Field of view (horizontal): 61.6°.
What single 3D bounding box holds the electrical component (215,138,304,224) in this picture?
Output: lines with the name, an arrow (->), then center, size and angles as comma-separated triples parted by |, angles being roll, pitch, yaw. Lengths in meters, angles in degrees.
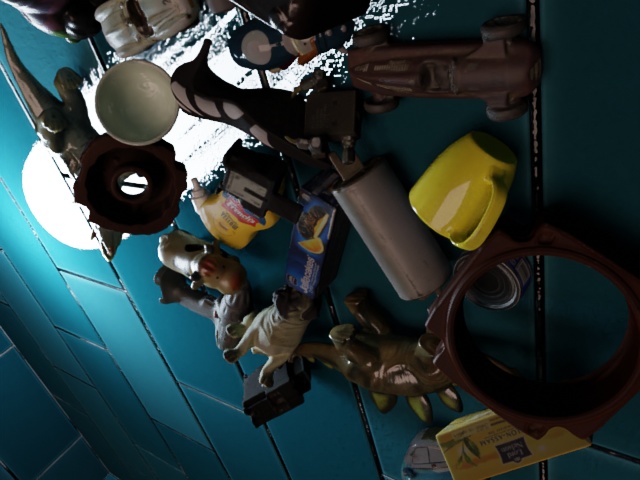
electrical component -> -0.071, -0.070, 0.693 | 0.119, 0.048, 0.074 | 25, 137, 3

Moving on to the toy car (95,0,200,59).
toy car -> -0.231, -0.291, 0.703 | 0.202, 0.056, 0.073 | -2, 123, 42

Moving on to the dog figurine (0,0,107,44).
dog figurine -> -0.397, -0.326, 0.690 | 0.109, 0.219, 0.191 | 34, 140, 18

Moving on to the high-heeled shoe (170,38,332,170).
high-heeled shoe -> -0.098, -0.149, 0.701 | 0.249, 0.086, 0.145 | 46, 145, 4

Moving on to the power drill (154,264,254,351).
power drill -> -0.217, 0.110, 1.044 | 0.207, 0.086, 0.231 | 22, 140, 14

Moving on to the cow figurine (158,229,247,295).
cow figurine -> -0.198, 0.035, 0.901 | 0.195, 0.085, 0.127 | 23, 174, 34

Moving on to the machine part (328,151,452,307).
machine part -> 0.090, -0.013, 0.657 | 0.079, 0.079, 0.243 | -19, 111, 48

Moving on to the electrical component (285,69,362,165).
electrical component -> 0.006, -0.138, 0.608 | 0.078, 0.045, 0.102 | 6, 84, 23

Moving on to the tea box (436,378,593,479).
tea box -> 0.243, 0.238, 0.671 | 0.170, 0.098, 0.068 | -31, 71, 24

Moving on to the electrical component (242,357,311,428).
electrical component -> -0.080, 0.274, 1.018 | 0.058, 0.134, 0.115 | 59, -178, -21

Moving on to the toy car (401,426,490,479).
toy car -> 0.198, 0.363, 0.884 | 0.162, 0.109, 0.103 | -22, 91, 40

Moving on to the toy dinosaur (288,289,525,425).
toy dinosaur -> 0.092, 0.181, 0.812 | 0.472, 0.105, 0.198 | 3, 130, 45

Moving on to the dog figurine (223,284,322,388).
dog figurine -> -0.061, 0.129, 0.921 | 0.121, 0.172, 0.190 | 33, 106, -19

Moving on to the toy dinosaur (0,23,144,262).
toy dinosaur -> -0.433, -0.164, 0.956 | 0.192, 0.131, 0.404 | -22, 102, 48

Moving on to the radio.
radio -> -0.063, -0.284, 0.503 | 0.230, 0.131, 0.073 | 35, 138, 12

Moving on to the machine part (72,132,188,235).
machine part -> -0.301, -0.093, 0.861 | 0.056, 0.179, 0.179 | -119, 10, -59

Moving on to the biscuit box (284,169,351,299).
biscuit box -> -0.002, -0.002, 0.758 | 0.059, 0.063, 0.202 | 32, 139, 17

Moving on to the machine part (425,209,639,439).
machine part -> 0.229, 0.087, 0.555 | 0.201, 0.087, 0.201 | 37, 114, 12

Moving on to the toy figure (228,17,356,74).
toy figure -> -0.033, -0.221, 0.596 | 0.155, 0.058, 0.064 | 4, 150, 37

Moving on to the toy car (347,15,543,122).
toy car -> 0.110, -0.164, 0.525 | 0.202, 0.053, 0.089 | 12, 134, 33
